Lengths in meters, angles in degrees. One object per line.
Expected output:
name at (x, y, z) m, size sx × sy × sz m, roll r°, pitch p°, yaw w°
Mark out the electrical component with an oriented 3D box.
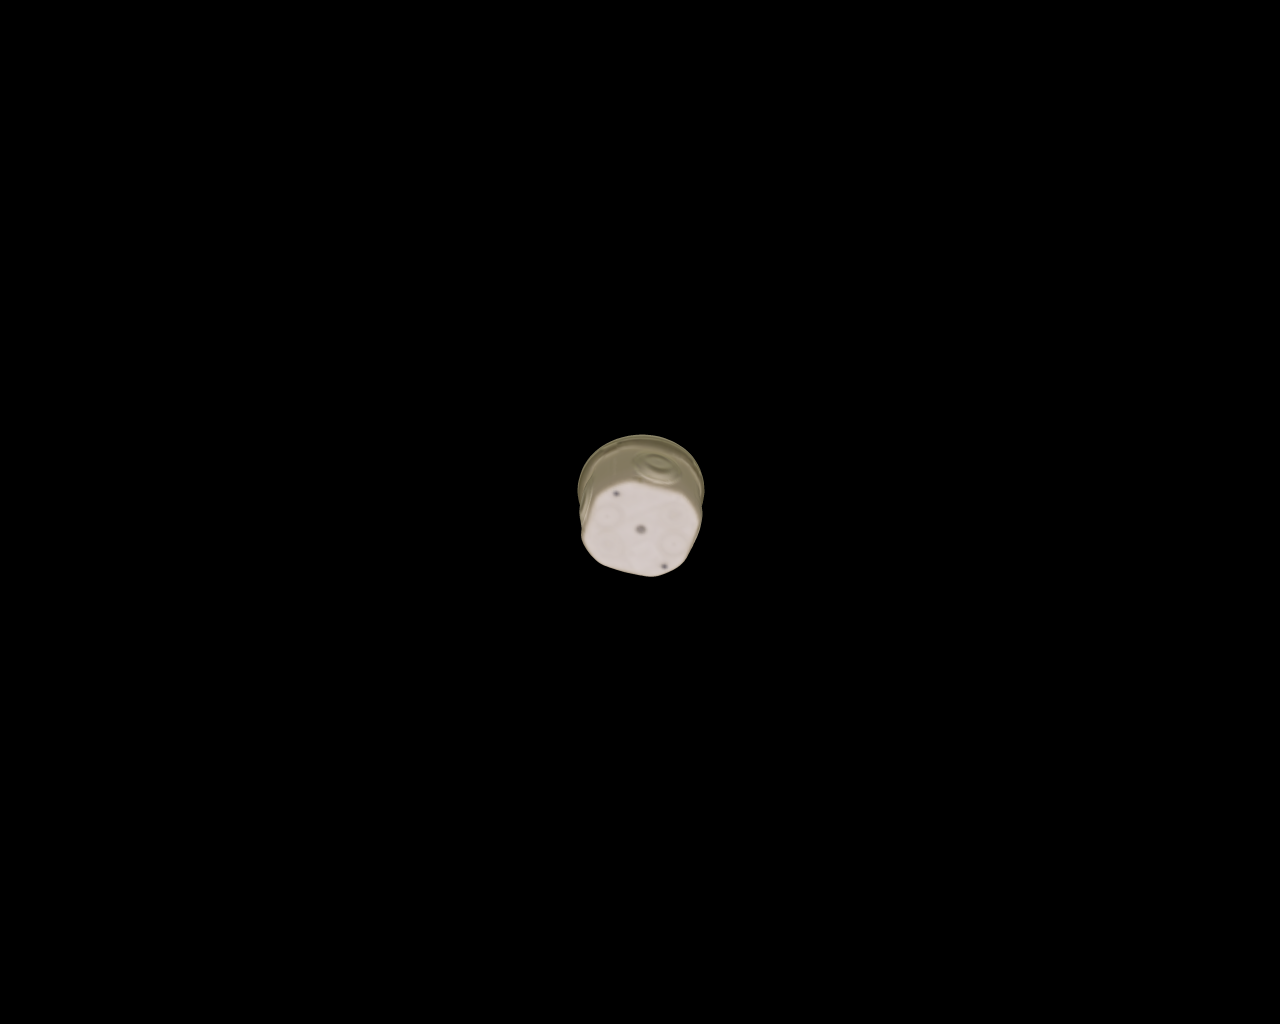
electrical component at (0.001, -0.003, 0.650) m, size 0.080 × 0.080 × 0.051 m, roll 0°, pitch 34°, yaw 0°
